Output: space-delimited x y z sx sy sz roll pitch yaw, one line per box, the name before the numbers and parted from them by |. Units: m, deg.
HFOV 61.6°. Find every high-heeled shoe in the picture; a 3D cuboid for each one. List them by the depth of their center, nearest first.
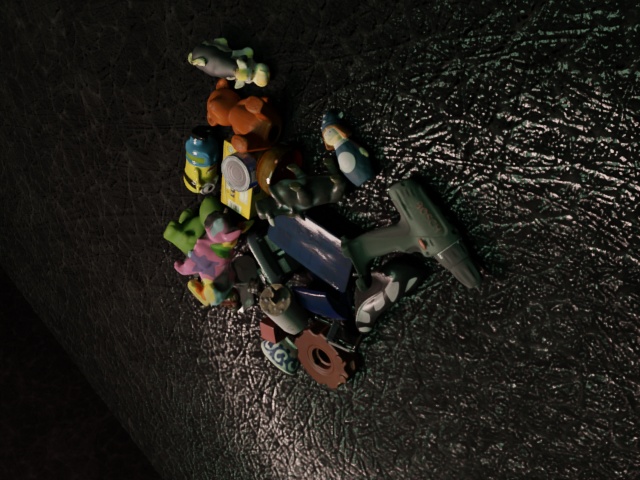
high-heeled shoe | 0.144 0.123 1.124 0.145 0.086 0.248 -1 141 8

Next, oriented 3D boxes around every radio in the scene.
radio | -0.002 -0.003 1.158 0.230 0.073 0.131 34 133 21

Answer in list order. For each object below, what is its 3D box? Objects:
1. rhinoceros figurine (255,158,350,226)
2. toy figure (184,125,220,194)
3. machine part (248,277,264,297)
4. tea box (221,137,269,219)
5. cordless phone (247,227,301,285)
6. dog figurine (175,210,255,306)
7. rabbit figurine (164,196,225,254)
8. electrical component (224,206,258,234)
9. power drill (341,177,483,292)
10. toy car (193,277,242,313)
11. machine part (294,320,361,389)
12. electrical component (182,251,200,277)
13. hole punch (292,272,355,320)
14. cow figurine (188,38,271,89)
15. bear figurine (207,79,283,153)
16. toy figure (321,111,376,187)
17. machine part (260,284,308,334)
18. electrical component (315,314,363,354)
rhinoceros figurine | -0.036 -0.092 1.067 0.112 0.190 0.073 79 172 -51
toy figure | -0.288 -0.194 1.303 0.089 0.082 0.180 42 142 32
machine part | -0.137 0.142 1.364 0.084 0.039 0.138 25 163 36
tea box | -0.168 -0.146 1.226 0.098 0.068 0.169 33 132 22
cordless phone | -0.133 0.045 1.317 0.146 0.089 0.184 60 157 -4
dog figurine | -0.232 0.036 1.286 0.219 0.108 0.191 -34 94 28
rabbit figurine | -0.300 -0.033 1.391 0.159 0.121 0.170 48 123 4
electrical component | -0.199 -0.049 1.323 0.078 0.045 0.102 27 127 11
power drill | 0.154 0.020 0.973 0.207 0.086 0.232 -28 87 25
toy car | -0.291 0.150 1.460 0.202 0.053 0.089 -1 123 42
machine part | 0.014 0.285 1.333 0.180 0.056 0.179 24 130 33
electrical component | -0.331 0.053 1.515 0.134 0.058 0.114 45 135 12
hole punch | 0.009 0.132 1.222 0.142 0.092 0.115 5 121 38
cow figurine | -0.184 -0.355 1.090 0.168 0.098 0.068 30 126 27
bear figurine | -0.177 -0.266 1.123 0.196 0.132 0.120 32 106 20
toy figure | 0.048 -0.176 1.016 0.064 0.058 0.154 -34 87 10
machine part | -0.082 0.165 1.268 0.079 0.079 0.243 34 167 24
electrical component | 0.036 0.215 1.231 0.119 0.048 0.074 24 164 4
